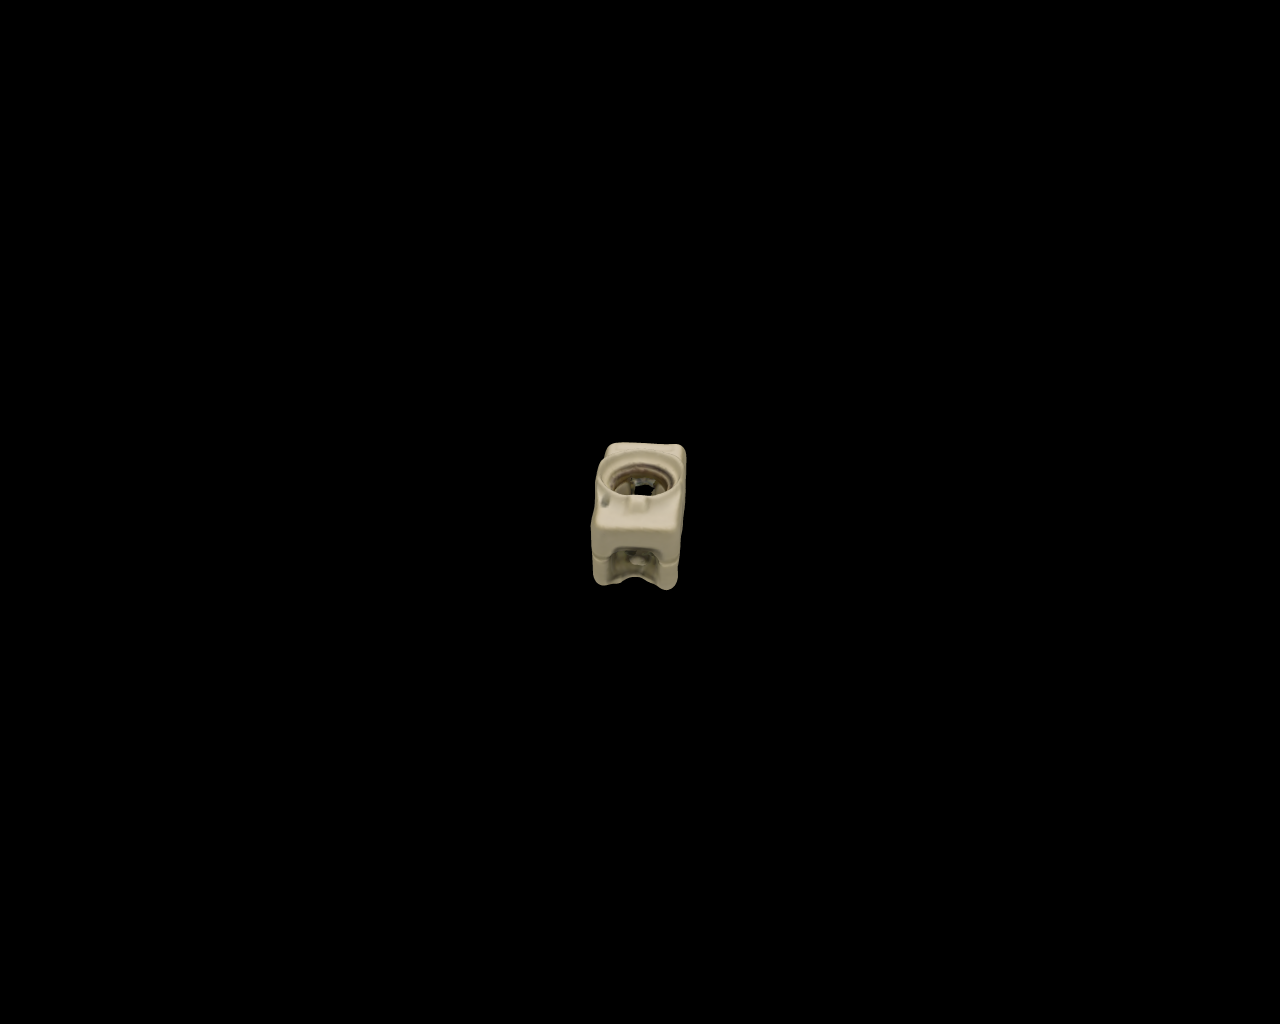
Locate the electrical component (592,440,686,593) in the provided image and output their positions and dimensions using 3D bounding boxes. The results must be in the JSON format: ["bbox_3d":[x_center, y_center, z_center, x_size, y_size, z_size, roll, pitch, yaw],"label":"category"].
[{"bbox_3d":[0.001,-0.003,0.650,0.050,0.055,0.090,3,37,4],"label":"electrical component"}]
